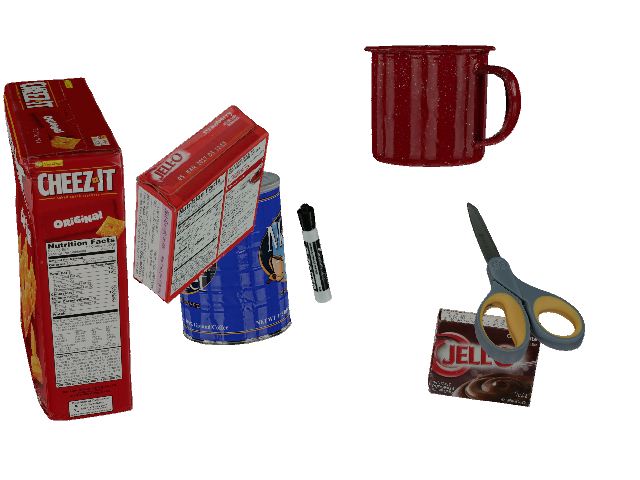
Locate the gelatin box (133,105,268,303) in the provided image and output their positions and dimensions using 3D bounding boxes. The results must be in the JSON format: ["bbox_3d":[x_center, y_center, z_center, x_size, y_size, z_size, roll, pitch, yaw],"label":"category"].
[{"bbox_3d":[-0.065,-0.019,0.569,0.030,0.089,0.073,36,56,16],"label":"gelatin box"}]

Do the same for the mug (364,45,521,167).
[{"bbox_3d":[0.087,-0.096,0.756,0.117,0.081,0.093,7,14,33],"label":"mug"}]

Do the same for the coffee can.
[{"bbox_3d":[-0.083,0.014,0.984,0.103,0.140,0.103,-4,14,1],"label":"coffee can"}]

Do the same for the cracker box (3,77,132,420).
[{"bbox_3d":[-0.194,0.004,0.812,0.072,0.214,0.164,-7,28,-19],"label":"cracker box"}]

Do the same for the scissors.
[{"bbox_3d":[0.170,0.031,0.901,0.096,0.016,0.201,5,38,5],"label":"scissors"}]

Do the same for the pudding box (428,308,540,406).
[{"bbox_3d":[0.178,0.127,1.161,0.113,0.090,0.039,6,23,4],"label":"pudding box"}]

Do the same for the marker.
[{"bbox_3d":[-0.007,0.014,1.192,0.020,0.121,0.020,-9,27,5],"label":"marker"}]
